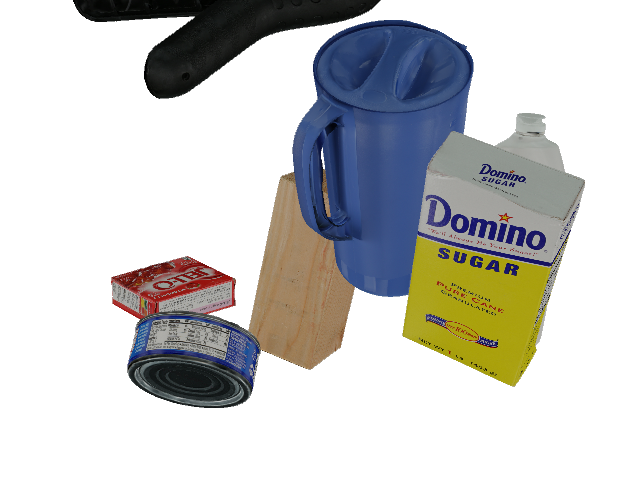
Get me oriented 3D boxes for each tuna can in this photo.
[{"bbox_3d":[-0.084,0.081,0.711,0.086,0.033,0.086,7,-30,4],"label":"tuna can"}]

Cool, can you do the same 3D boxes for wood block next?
[{"bbox_3d":[-0.011,0.029,1.234,0.090,0.206,0.090,20,20,20],"label":"wood block"}]

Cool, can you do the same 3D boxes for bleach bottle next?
[{"bbox_3d":[0.206,-0.013,1.160,0.103,0.251,0.068,8,17,16],"label":"bleach bottle"}]

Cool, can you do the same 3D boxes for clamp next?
[{"bbox_3d":[-0.029,-0.117,0.521,0.171,0.039,0.120,-18,44,-10],"label":"clamp"}]

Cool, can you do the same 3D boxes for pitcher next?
[{"bbox_3d":[0.056,-0.060,0.959,0.149,0.243,0.145,0,44,3],"label":"pitcher"}]

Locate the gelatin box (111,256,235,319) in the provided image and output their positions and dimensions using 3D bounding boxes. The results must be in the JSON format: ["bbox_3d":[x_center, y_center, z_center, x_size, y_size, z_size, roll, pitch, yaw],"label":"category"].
[{"bbox_3d":[-0.132,0.045,0.965,0.089,0.030,0.073,-16,27,-39],"label":"gelatin box"}]

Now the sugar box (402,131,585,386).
[{"bbox_3d":[0.110,0.017,0.715,0.093,0.048,0.176,23,-37,18],"label":"sugar box"}]
